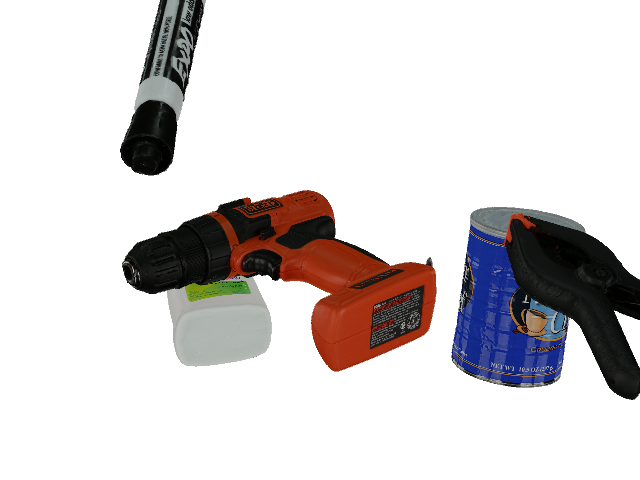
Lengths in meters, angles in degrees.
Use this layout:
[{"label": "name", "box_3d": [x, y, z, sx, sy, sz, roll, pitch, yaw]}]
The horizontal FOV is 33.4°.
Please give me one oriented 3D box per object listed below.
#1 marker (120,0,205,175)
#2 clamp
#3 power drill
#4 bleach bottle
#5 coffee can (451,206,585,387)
[{"label": "marker", "box_3d": [-0.059, -0.067, 0.415, 0.020, 0.020, 0.121, 0, 43, 2]}, {"label": "clamp", "box_3d": [0.202, 0.036, 0.746, 0.120, 0.039, 0.172, -8, 43, -31]}, {"label": "power drill", "box_3d": [-0.025, 0.024, 0.771, 0.184, 0.057, 0.188, -20, 35, -35]}, {"label": "bleach bottle", "box_3d": [-0.129, 0.043, 1.160, 0.102, 0.068, 0.251, -6, 26, -16]}, {"label": "coffee can", "box_3d": [0.179, 0.050, 0.977, 0.103, 0.140, 0.103, 5, 16, -2]}]
